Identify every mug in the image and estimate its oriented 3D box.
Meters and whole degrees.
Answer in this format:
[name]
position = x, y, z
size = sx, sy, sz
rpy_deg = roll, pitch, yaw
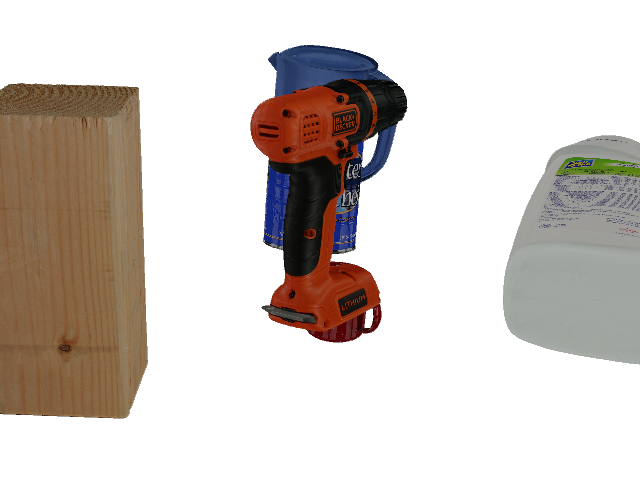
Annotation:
[mug]
position = 0.031, 0.088, 1.430
size = 0.117, 0.081, 0.093
rpy_deg = 18, 27, 30

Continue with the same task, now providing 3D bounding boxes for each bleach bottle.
[bleach bottle]
position = 0.181, -0.014, 0.663
size = 0.103, 0.068, 0.250
rpy_deg = 7, 25, 17

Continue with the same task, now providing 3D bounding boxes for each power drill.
[power drill]
position = 0.012, -0.034, 0.850
size = 0.057, 0.188, 0.184
rpy_deg = 9, 18, 35

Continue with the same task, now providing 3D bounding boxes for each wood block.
[wood block]
position = -0.169, 0.006, 0.714
size = 0.091, 0.206, 0.090
rpy_deg = 2, 20, 0

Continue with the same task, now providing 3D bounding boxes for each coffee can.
[coffee can]
position = -0.007, -0.064, 1.148
size = 0.103, 0.140, 0.103
rpy_deg = 4, 11, -1

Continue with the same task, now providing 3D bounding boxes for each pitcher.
[pitcher]
position = 0.005, -0.128, 1.413
size = 0.144, 0.243, 0.149
rpy_deg = -2, 24, -21
